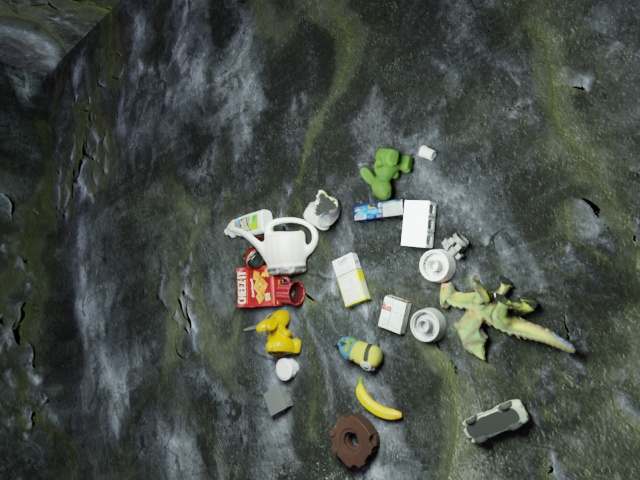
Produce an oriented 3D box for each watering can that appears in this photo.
[{"bbox_3d":[-0.175,0.030,1.977,0.347,0.104,0.225,-4,86,4],"label":"watering can"}]

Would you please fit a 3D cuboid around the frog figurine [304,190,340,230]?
[{"bbox_3d":[0.006,-0.097,1.930,0.156,0.123,0.140,119,145,-59],"label":"frog figurine"}]

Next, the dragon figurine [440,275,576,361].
[{"bbox_3d":[0.511,0.250,1.517,0.417,0.123,0.238,47,129,33],"label":"dragon figurine"}]
